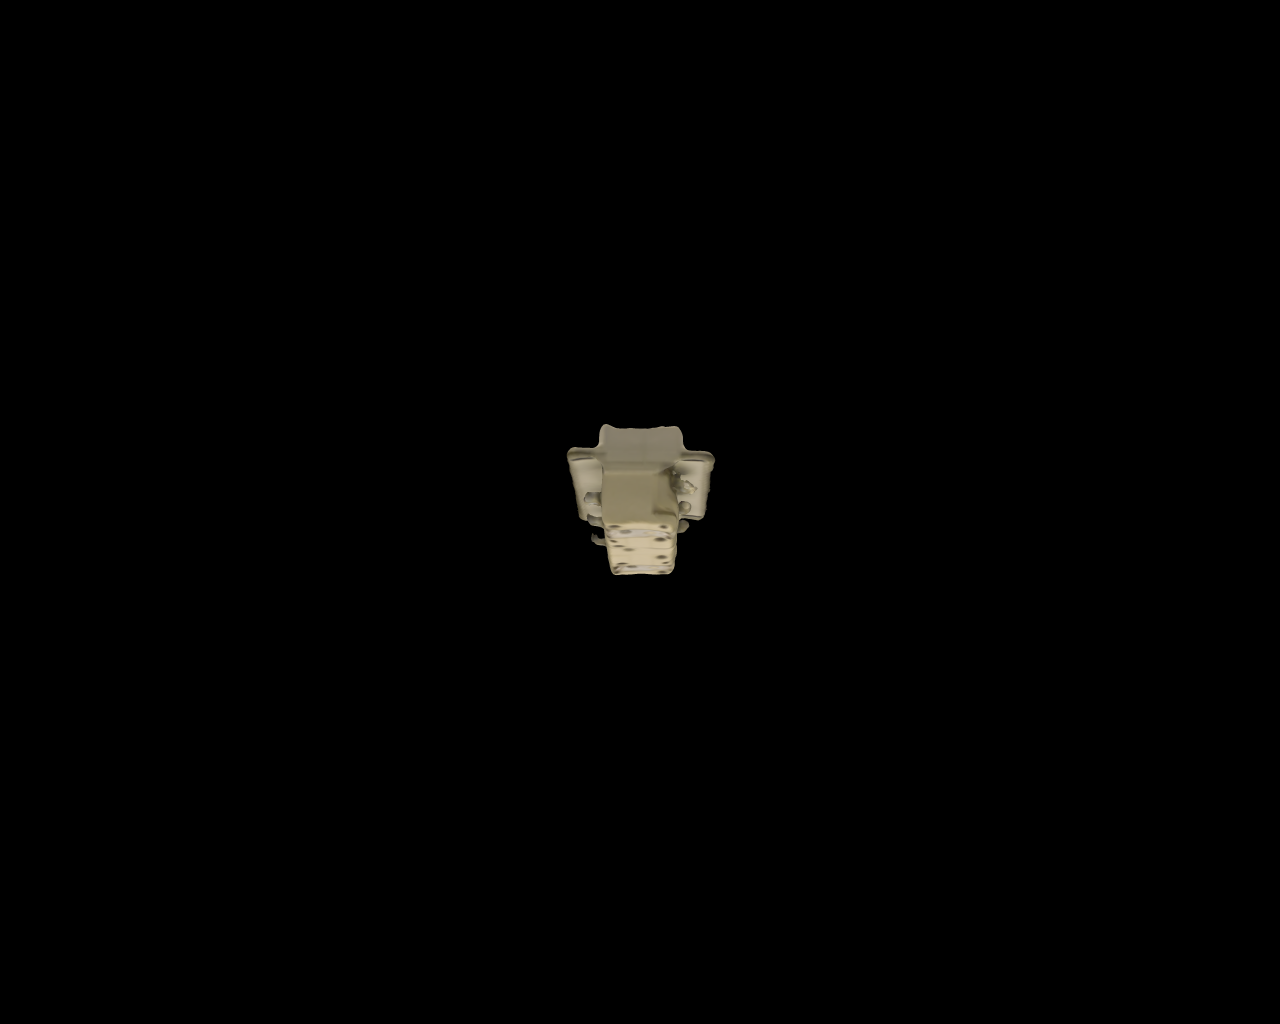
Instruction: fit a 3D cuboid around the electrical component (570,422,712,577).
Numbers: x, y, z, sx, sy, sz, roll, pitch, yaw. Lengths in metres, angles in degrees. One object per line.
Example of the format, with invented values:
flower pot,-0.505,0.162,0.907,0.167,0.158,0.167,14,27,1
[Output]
electrical component,0.001,-0.003,0.650,0.079,0.063,0.121,0,-17,0
